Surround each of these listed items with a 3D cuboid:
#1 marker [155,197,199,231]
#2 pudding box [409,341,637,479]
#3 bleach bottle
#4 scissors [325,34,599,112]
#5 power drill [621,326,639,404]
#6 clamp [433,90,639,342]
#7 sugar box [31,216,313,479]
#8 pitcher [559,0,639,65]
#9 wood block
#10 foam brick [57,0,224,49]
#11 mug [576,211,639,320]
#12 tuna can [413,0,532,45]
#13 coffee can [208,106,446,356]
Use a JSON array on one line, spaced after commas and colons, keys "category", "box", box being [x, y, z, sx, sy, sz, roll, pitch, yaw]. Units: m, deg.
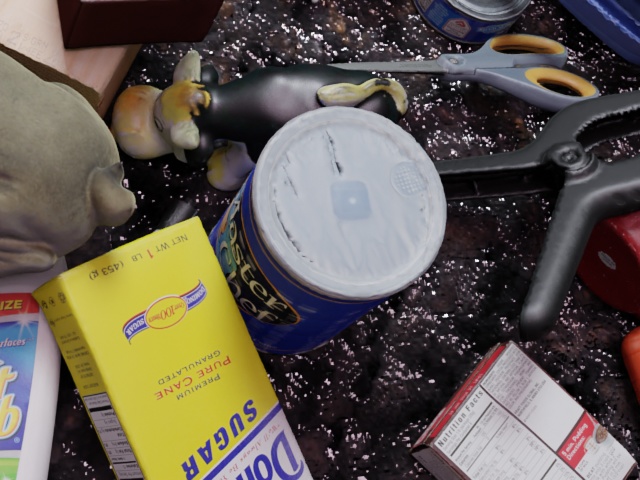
[{"category": "marker", "box": [-0.107, 0.024, 0.622, 0.020, 0.020, 0.121, 33, 66, -5]}, {"category": "pudding box", "box": [0.124, 0.132, 0.650, 0.113, 0.039, 0.090, 43, 66, 2]}, {"category": "bleach bottle", "box": [-0.189, 0.079, 0.556, 0.102, 0.068, 0.251, 7, 68, -15]}, {"category": "scissors", "box": [0.104, -0.103, 0.694, 0.201, 0.016, 0.096, -18, 48, -38]}, {"category": "power drill", "box": [0.302, 0.127, 0.696, 0.187, 0.057, 0.184, -11, 76, -21]}, {"category": "clamp", "box": [0.145, -0.041, 0.665, 0.209, 0.036, 0.165, -36, 49, -18]}, {"category": "sugar box", "box": [-0.073, 0.086, 0.571, 0.093, 0.048, 0.176, -26, 92, -37]}, {"category": "pitcher", "box": [0.187, -0.239, 0.728, 0.242, 0.149, 0.145, 36, 108, -8]}, {"category": "wood block", "box": [-0.132, -0.171, 0.640, 0.090, 0.091, 0.206, 26, 66, -9]}, {"category": "foam brick", "box": [-0.097, -0.136, 0.560, 0.078, 0.051, 0.053, -8, 76, -22]}, {"category": "mug", "box": [0.217, 0.004, 0.702, 0.081, 0.093, 0.117, -32, 121, -19]}, {"category": "tuna can", "box": [0.108, -0.183, 0.751, 0.086, 0.034, 0.086, 5, 71, -16]}, {"category": "coffee can", "box": [-0.004, 0.001, 0.595, 0.102, 0.140, 0.103, 5, 71, -16]}]
